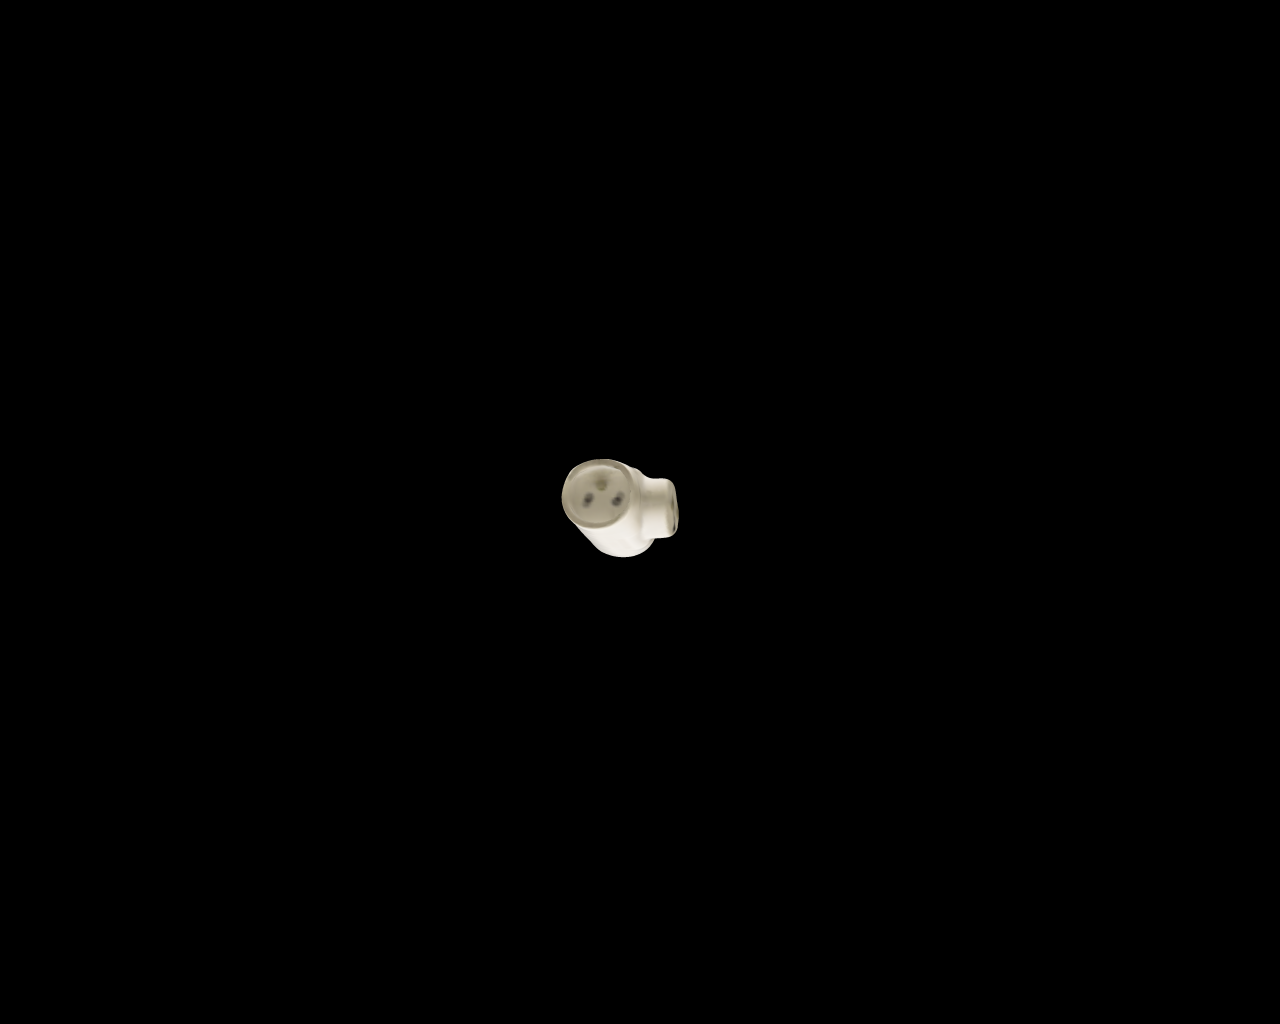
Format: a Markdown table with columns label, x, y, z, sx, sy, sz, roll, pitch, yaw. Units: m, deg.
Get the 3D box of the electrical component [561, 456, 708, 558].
| label | x | y | z | sx | sy | sz | roll | pitch | yaw |
| --- | --- | --- | --- | --- | --- | --- | --- | --- | --- |
| electrical component | 0.001 | -0.003 | 0.650 | 0.079 | 0.043 | 0.077 | -3 | -16 | 11 |
